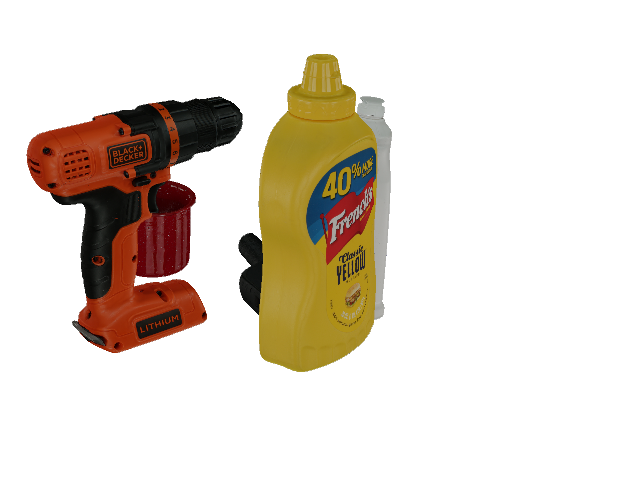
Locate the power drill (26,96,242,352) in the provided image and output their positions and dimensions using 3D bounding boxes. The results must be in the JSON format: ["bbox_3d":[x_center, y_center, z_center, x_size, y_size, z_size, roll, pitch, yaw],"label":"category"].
[{"bbox_3d":[-0.137,-0.017,0.858,0.184,0.188,0.057,-18,25,-34],"label":"power drill"}]

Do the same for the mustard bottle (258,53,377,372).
[{"bbox_3d":[0.000,-0.021,0.666,0.058,0.192,0.096,16,28,32],"label":"mustard bottle"}]

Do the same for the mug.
[{"bbox_3d":[-0.191,-0.017,1.180,0.093,0.081,0.117,-14,32,-32],"label":"mug"}]

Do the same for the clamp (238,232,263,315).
[{"bbox_3d":[-0.040,0.029,1.007,0.120,0.039,0.171,1,17,17],"label":"clamp"}]

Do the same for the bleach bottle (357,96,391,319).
[{"bbox_3d":[0.047,-0.040,1.241,0.068,0.251,0.103,-1,21,-22],"label":"bleach bottle"}]
